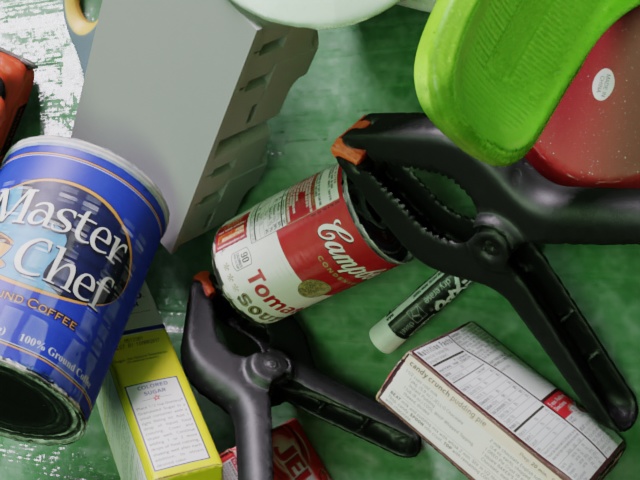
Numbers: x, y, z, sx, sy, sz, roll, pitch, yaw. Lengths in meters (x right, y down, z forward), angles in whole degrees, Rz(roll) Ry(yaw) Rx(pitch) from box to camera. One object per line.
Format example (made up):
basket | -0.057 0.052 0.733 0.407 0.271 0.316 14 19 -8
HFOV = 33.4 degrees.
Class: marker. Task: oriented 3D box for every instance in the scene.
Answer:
marker | 0.074 0.022 0.602 0.121 0.020 0.020 -44 75 27

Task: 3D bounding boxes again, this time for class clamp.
clamp | 0.097 0.004 0.540 0.210 0.036 0.165 28 138 24
clamp | -0.036 0.091 0.626 0.172 0.120 0.039 41 134 24

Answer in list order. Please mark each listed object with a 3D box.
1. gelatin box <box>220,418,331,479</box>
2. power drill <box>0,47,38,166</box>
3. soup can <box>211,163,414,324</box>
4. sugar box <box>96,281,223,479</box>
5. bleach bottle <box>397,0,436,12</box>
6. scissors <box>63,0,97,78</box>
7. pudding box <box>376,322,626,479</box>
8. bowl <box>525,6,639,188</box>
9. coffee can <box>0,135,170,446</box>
gelatin box | -0.020 0.159 0.645 0.030 0.073 0.089 -36 78 29
power drill | -0.238 -0.039 0.688 0.057 0.187 0.185 21 112 -18
soup can | -0.004 0.001 0.615 0.102 0.068 0.068 -26 84 30
sugar box | -0.104 0.104 0.644 0.176 0.048 0.093 -119 27 -46
bleach bottle | 0.065 -0.247 0.546 0.103 0.068 0.251 21 105 27
scissors | -0.163 -0.105 0.724 0.096 0.016 0.202 44 115 19
pudding box | 0.096 0.096 0.558 0.114 0.089 0.039 37 113 20
bowl | 0.148 -0.075 0.524 0.162 0.055 0.162 4 99 30
coffee can | -0.154 0.027 0.592 0.103 0.102 0.140 -7 50 31
